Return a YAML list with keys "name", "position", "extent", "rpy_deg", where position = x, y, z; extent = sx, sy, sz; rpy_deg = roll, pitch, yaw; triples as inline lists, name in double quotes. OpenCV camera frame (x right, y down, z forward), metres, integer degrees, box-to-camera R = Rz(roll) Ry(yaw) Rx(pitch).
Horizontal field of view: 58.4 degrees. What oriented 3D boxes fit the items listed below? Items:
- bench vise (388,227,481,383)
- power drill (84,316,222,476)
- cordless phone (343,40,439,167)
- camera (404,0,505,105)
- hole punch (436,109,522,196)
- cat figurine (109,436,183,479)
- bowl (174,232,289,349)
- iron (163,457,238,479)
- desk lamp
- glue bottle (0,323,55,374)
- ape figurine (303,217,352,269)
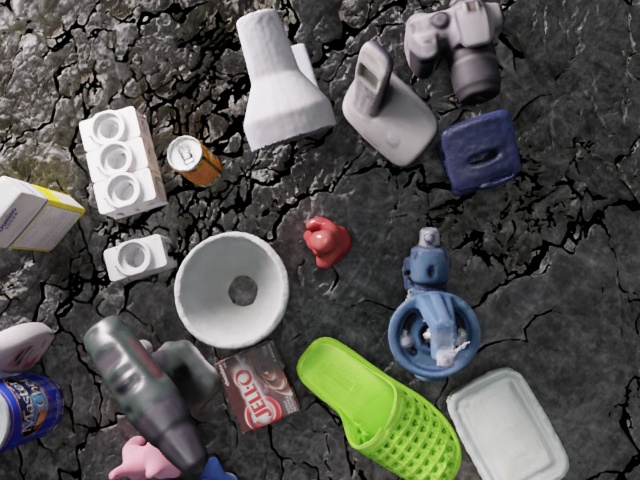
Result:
- name: "bench vise"
  position: [0.138, 0.090, 0.747]
  extent: [0.121, 0.220, 0.207]
  rpy_deg: [-20, 82, 3]
- name: "power drill"
  position: [-0.206, 0.197, 0.769]
  extent: [0.075, 0.208, 0.229]
  rpy_deg: [-45, 82, -1]
- name: "cordless phone"
  position: [0.100, -0.191, 0.798]
  extent: [0.147, 0.185, 0.094]
  rpy_deg: [43, 89, 8]
- name: "camera"
  position: [0.206, -0.272, 0.841]
  extent: [0.143, 0.101, 0.137]
  rpy_deg: [-11, 83, 4]
- name: "hole punch"
  position: [0.233, -0.124, 0.827]
  extent: [0.108, 0.091, 0.101]
  rpy_deg: [-18, 82, 3]
- name: "cat figurine"
  position: [-0.232, 0.308, 0.805]
  extent: [0.127, 0.118, 0.067]
  rpy_deg: [-19, 82, 3]
- name: "bowl"
  position: [-0.123, 0.075, 0.843]
  extent: [0.167, 0.075, 0.167]
  rpy_deg: [-1, 84, 5]
- name: "iron"
  position: [-0.143, 0.441, 0.771]
  extent: [0.118, 0.141, 0.258]
  rpy_deg: [-25, 82, 2]
- name: "desk lamp"
  position: [-0.054, -0.209, 0.799]
  extent: [0.118, 0.213, 0.203]
  rpy_deg: [-17, 82, 3]
- name: "glue bottle"
  position: [-0.450, 0.157, 0.811]
  extent: [0.037, 0.173, 0.078]
  rpy_deg: [32, 87, 8]
- name: "ape figurine"
  position: [0.008, 0.003, 0.832]
  extent: [0.076, 0.092, 0.078]
  rpy_deg: [3, 84, 5]
